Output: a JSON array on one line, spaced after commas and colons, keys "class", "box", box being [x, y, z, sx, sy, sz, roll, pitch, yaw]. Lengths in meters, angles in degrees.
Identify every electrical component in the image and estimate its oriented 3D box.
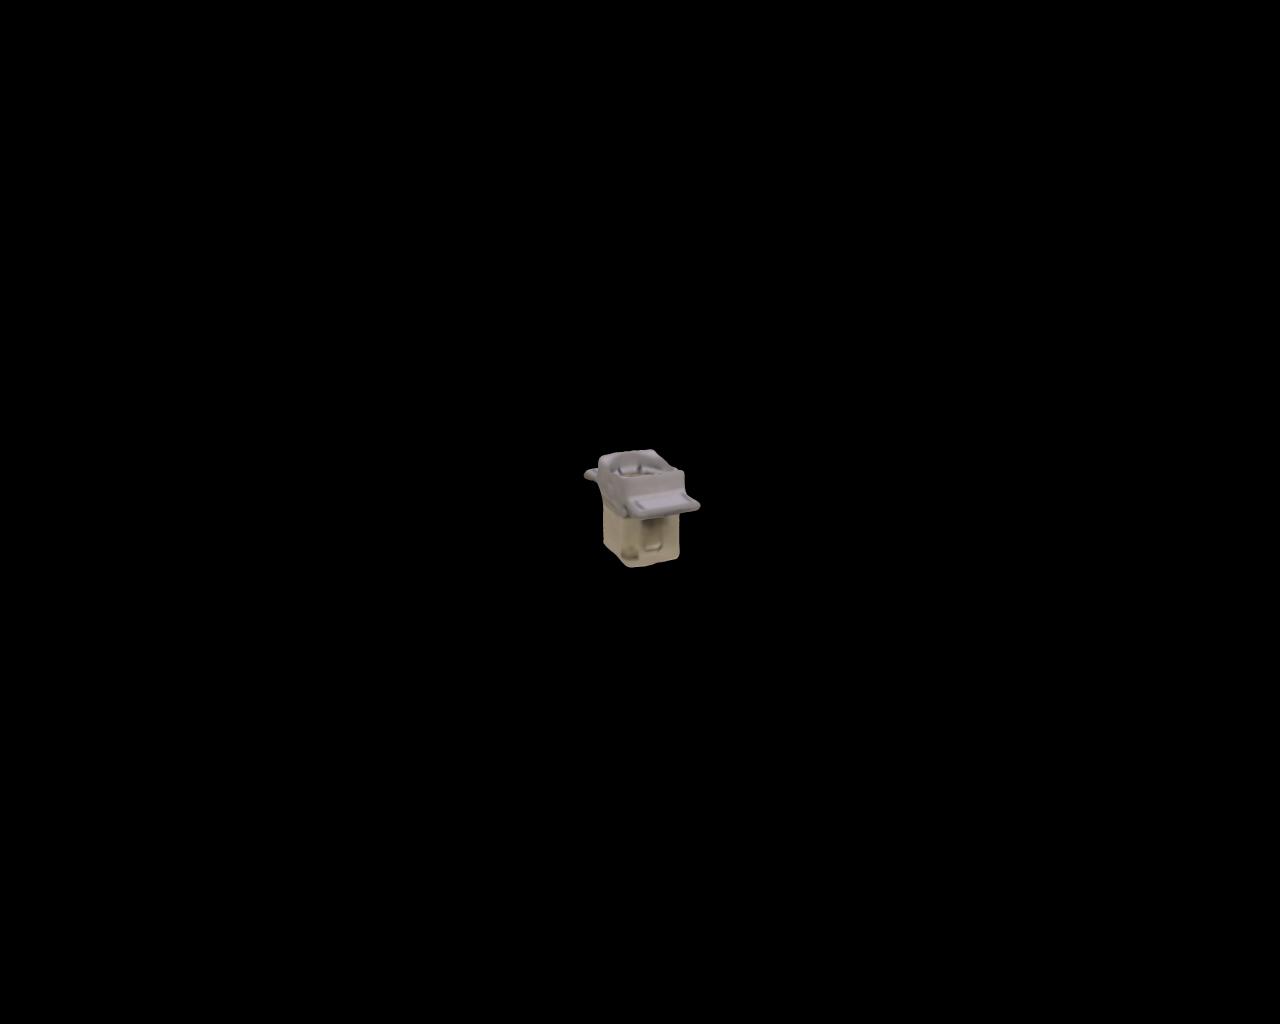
[{"class": "electrical component", "box": [0.001, -0.003, 0.650, 0.042, 0.063, 0.081, -10, 24, -22]}]
